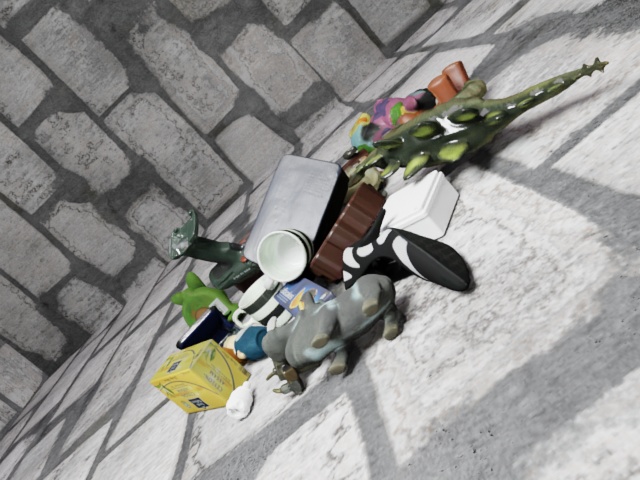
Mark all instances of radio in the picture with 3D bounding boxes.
[{"bbox_3d":[-0.044,-0.041,1.012,0.229,0.131,0.073,-69,-22,-9],"label":"radio"}]

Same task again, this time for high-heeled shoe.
[{"bbox_3d":[0.099,0.052,0.716,0.145,0.086,0.249,-70,25,16],"label":"high-heeled shoe"}]

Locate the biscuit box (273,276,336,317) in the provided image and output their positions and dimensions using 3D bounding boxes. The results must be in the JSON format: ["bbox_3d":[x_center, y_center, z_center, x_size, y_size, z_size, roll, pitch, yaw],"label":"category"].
[{"bbox_3d":[-0.015,0.104,0.848,0.063,0.059,0.203,-47,15,-9],"label":"biscuit box"}]

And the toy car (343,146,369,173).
[{"bbox_3d":[0.051,-0.131,1.250,0.202,0.089,0.053,-45,15,-10],"label":"toy car"}]

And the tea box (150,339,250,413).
[{"bbox_3d":[-0.210,0.238,0.927,0.170,0.098,0.068,-30,20,47],"label":"tea box"}]

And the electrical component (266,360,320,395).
[{"bbox_3d":[-0.040,0.178,0.761,0.078,0.045,0.102,-18,11,-17],"label":"electrical component"}]

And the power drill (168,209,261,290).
[{"bbox_3d":[-0.187,0.009,1.097,0.232,0.207,0.086,-39,51,31],"label":"power drill"}]

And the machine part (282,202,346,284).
[{"bbox_3d":[-0.002,-0.003,1.067,0.243,0.079,0.079,-43,15,4],"label":"machine part"}]

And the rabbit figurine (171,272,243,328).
[{"bbox_3d":[-0.260,0.156,1.223,0.121,0.159,0.170,-55,1,-3],"label":"rabbit figurine"}]

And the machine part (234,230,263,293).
[{"bbox_3d":[-0.139,0.025,1.330,0.201,0.087,0.201,-32,20,32],"label":"machine part"}]

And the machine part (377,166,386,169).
[{"bbox_3d":[0.149,-0.196,1.202,0.084,0.039,0.139,-50,-4,9],"label":"machine part"}]

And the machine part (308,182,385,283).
[{"bbox_3d":[0.048,-0.011,0.912,0.179,0.056,0.179,-59,-1,-2],"label":"machine part"}]

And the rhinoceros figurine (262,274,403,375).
[{"bbox_3d":[0.011,0.105,0.684,0.190,0.073,0.112,-31,36,14],"label":"rhinoceros figurine"}]

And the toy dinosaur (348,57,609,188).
[{"bbox_3d":[0.210,-0.172,0.843,0.471,0.105,0.198,-25,11,40],"label":"toy dinosaur"}]

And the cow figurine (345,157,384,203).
[{"bbox_3d":[0.051,-0.085,1.149,0.195,0.085,0.127,-39,10,16],"label":"cow figurine"}]

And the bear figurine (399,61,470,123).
[{"bbox_3d":[0.214,-0.244,1.067,0.196,0.131,0.120,-19,20,46],"label":"bear figurine"}]

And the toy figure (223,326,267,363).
[{"bbox_3d":[-0.132,0.186,0.949,0.064,0.058,0.154,-6,-13,-38],"label":"toy figure"}]

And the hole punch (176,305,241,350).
[{"bbox_3d":[-0.206,0.205,1.063,0.142,0.092,0.115,-51,-14,-14],"label":"hole punch"}]

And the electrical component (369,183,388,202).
[{"bbox_3d":[0.099,-0.075,1.025,0.021,0.063,0.094,-29,20,45],"label":"electrical component"}]

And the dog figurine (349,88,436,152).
[{"bbox_3d":[0.181,-0.278,1.278,0.191,0.108,0.219,-46,18,-8],"label":"dog figurine"}]
